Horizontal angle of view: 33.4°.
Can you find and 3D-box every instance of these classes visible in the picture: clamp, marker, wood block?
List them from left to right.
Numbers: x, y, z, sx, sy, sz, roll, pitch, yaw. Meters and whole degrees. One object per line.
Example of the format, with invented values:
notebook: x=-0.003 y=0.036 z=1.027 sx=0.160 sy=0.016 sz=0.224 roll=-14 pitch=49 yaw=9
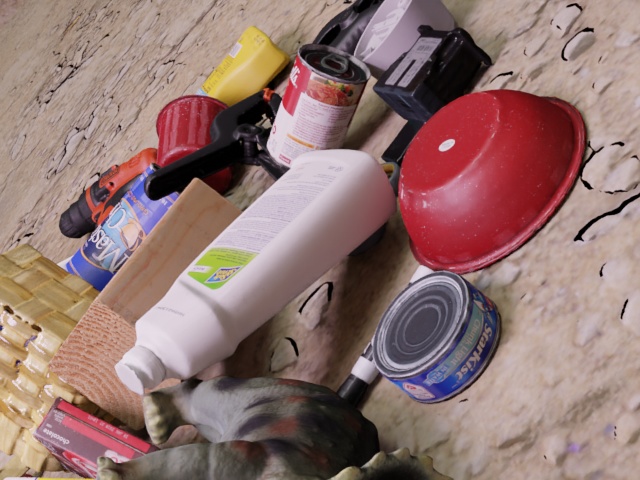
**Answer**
wood block: x=-0.127 y=0.048 z=0.890 sx=0.091 sy=0.090 sz=0.206 roll=-50 pitch=6 yaw=32
clamp: x=-0.078 y=-0.090 z=1.043 sx=0.164 sy=0.036 sz=0.210 roll=1 pitch=34 yaw=1
clamp: x=0.044 y=-0.219 z=1.085 sx=0.172 sy=0.039 sz=0.120 roll=-47 pitch=21 yaw=18
marker: x=0.046 y=0.072 z=0.760 sx=0.121 sy=0.020 sz=0.020 roll=-56 pitch=28 yaw=-8

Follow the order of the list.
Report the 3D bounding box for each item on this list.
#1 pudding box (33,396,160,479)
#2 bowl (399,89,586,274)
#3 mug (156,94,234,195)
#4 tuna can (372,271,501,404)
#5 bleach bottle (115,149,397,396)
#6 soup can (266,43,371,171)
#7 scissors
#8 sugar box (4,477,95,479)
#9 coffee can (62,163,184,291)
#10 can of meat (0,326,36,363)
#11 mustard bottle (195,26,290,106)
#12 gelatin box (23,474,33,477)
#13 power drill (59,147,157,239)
pudding box: x=-0.163 y=0.169 z=0.824 sx=0.039 sy=0.090 sz=0.113 roll=-61 pitch=-12 yaw=-20
bowl: x=0.111 y=-0.056 z=0.779 sx=0.162 sy=0.055 sz=0.162 roll=-36 pitch=31 yaw=26
mug: x=-0.121 y=-0.098 z=1.143 sx=0.117 sy=0.093 sz=0.081 roll=-12 pitch=45 yaw=10
tuna can: x=0.076 y=0.064 z=0.711 sx=0.086 sy=0.033 sz=0.086 roll=-36 pitch=32 yaw=26
bleach bottle: x=-0.054 y=0.024 z=0.789 sx=0.103 sy=0.068 sz=0.250 roll=1 pitch=35 yaw=50
soup can: x=-0.003 y=-0.116 z=0.963 sx=0.068 sy=0.068 sz=0.102 roll=-100 pitch=26 yaw=-55
scissors: x=-0.006 y=0.001 z=0.923 sx=0.202 sy=0.016 sz=0.096 roll=-34 pitch=33 yaw=29
sugar box: x=-0.184 y=0.224 z=0.839 sx=0.177 sy=0.093 sz=0.048 roll=-10 pitch=47 yaw=50
coffee can: x=-0.173 y=0.008 z=1.066 sx=0.140 sy=0.102 sz=0.103 roll=-49 pitch=28 yaw=3
can of meat: x=-0.328 y=0.103 z=1.230 sx=0.084 sy=0.057 sz=0.102 roll=-37 pitch=32 yaw=20
mustard bottle: x=-0.118 y=-0.155 z=1.223 sx=0.191 sy=0.058 sz=0.096 roll=-48 pitch=24 yaw=4
gelatin box: x=-0.324 y=0.275 z=1.047 sx=0.089 sy=0.030 sz=0.073 roll=-38 pitch=30 yaw=22
power drill: x=-0.261 y=-0.010 z=1.261 sx=0.185 sy=0.057 sz=0.187 roll=-33 pitch=33 yaw=29
